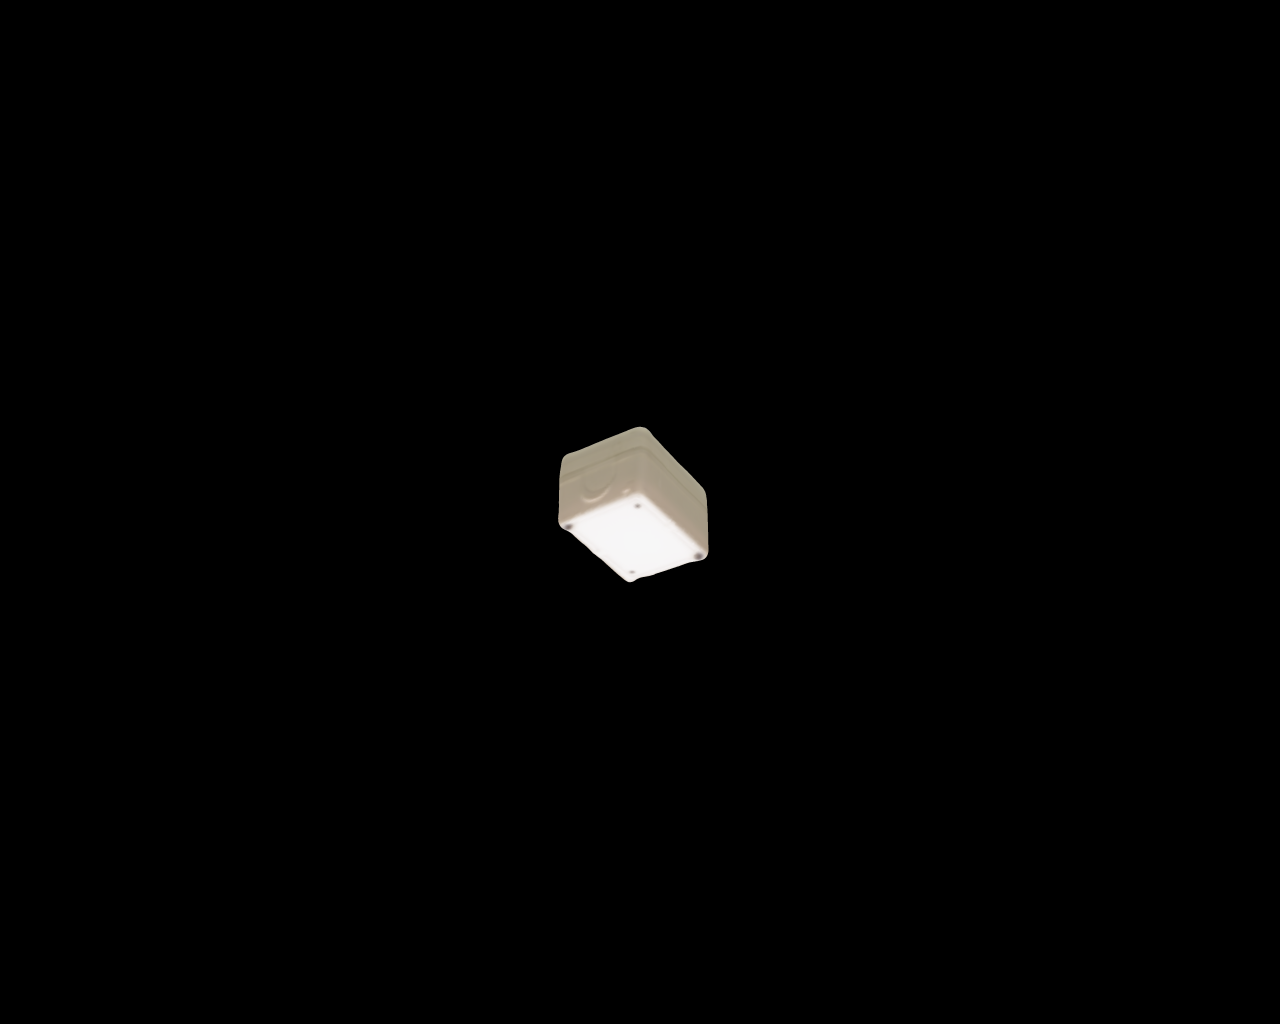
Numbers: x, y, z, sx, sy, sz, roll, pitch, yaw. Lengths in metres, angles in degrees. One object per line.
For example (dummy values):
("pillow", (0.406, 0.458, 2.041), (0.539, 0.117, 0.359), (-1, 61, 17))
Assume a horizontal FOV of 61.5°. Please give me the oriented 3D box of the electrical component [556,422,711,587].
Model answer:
("electrical component", (0.001, -0.003, 0.650), (0.061, 0.061, 0.096), (-20, -40, 25))
